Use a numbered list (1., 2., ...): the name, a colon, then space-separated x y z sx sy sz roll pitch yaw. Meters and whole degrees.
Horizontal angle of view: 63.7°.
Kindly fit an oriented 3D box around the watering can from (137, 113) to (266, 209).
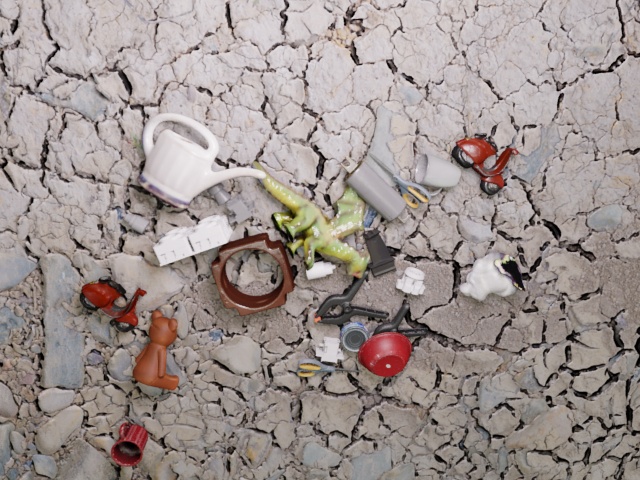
1. watering can: -0.323 -0.177 1.314 0.349 0.104 0.222 33 101 9

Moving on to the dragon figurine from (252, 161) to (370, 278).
1. dragon figurine: 0.004 -0.070 1.386 0.244 0.122 0.410 -26 92 -13

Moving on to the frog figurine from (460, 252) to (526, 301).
1. frog figurine: 0.478 0.111 1.446 0.136 0.125 0.157 32 139 -18
